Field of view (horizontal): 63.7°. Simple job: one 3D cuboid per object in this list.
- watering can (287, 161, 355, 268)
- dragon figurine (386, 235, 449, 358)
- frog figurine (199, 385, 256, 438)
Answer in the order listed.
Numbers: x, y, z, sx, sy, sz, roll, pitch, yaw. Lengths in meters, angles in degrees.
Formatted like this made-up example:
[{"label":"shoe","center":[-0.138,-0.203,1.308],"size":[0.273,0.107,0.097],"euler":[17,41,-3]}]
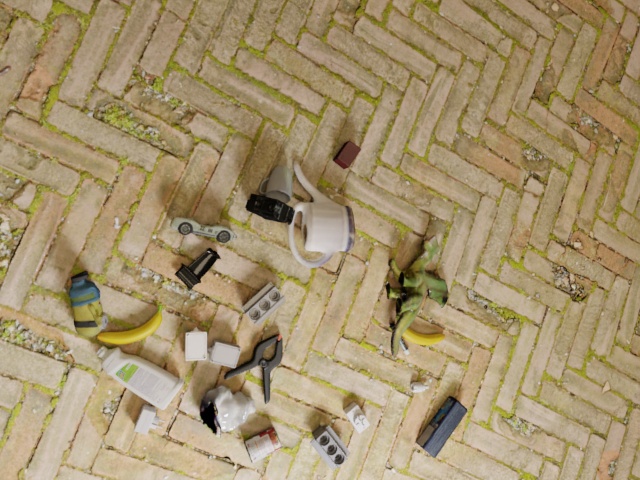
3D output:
[{"label":"watering can","center":[0.005,-0.083,1.656],"size":[0.224,0.103,0.351],"euler":[3,78,-17]},{"label":"dragon figurine","center":[0.346,0.186,1.750],"size":[0.243,0.122,0.411],"euler":[5,88,-24]},{"label":"frog figurine","center":[-0.279,0.506,1.561],"size":[0.161,0.121,0.138],"euler":[-16,85,-52]}]
